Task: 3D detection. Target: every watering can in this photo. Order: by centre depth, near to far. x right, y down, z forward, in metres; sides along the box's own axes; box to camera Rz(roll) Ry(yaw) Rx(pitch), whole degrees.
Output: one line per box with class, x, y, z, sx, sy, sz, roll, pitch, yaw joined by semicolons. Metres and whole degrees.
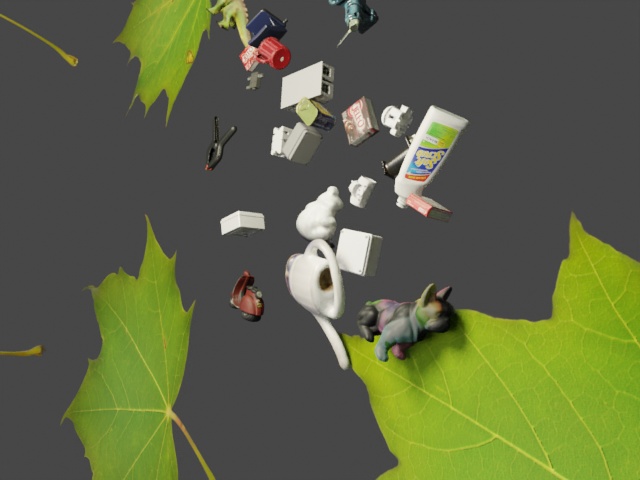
watering can;-0.001;0.164;1.398;0.225;0.104;0.345;9;108;59

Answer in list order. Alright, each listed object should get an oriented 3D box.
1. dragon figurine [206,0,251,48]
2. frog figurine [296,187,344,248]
dragon figurine;-0.301;-0.926;1.980;0.239;0.122;0.415;-48;67;21
frog figurine;0.004;-0.073;1.447;0.140;0.122;0.157;-119;41;-58
